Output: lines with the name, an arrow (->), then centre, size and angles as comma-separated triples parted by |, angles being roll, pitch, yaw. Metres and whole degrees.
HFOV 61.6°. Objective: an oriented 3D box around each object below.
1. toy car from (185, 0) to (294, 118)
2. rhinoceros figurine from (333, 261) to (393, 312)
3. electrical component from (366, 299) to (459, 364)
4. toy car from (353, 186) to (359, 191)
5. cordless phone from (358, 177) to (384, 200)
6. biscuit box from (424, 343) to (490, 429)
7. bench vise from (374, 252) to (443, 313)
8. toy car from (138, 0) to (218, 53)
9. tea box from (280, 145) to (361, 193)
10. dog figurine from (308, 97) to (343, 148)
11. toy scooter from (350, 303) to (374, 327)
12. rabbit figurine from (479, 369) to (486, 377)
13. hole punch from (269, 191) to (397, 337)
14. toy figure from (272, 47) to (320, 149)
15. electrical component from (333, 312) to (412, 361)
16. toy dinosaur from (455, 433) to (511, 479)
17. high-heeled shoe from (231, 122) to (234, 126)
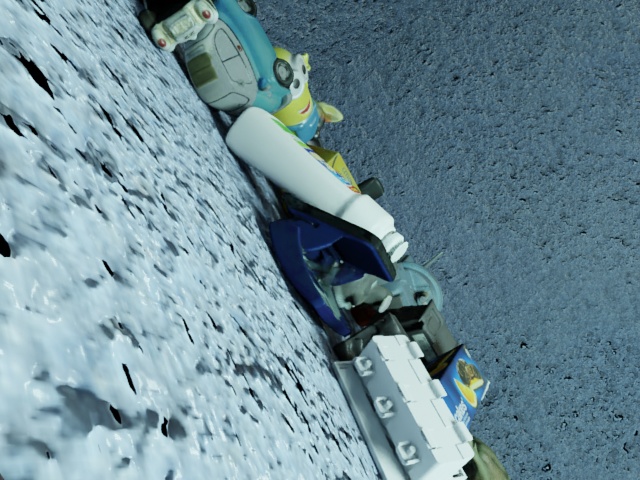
toy car -> -0.112, -0.218, 0.666 | 0.103, 0.109, 0.161 | -49, 121, -46
rhinoceros figurine -> 0.041, 0.036, 0.713 | 0.073, 0.112, 0.190 | 5, -22, 39
electrical component -> 0.122, 0.152, 0.748 | 0.058, 0.134, 0.114 | -40, 105, -47
toy car -> -0.021, -0.099, 0.791 | 0.202, 0.053, 0.089 | 27, 0, -15
cordless phone -> 0.033, -0.105, 1.145 | 0.146, 0.184, 0.089 | 59, 8, -15
biscuit box -> 0.131, 0.179, 0.590 | 0.059, 0.063, 0.202 | 59, 25, 7
bench vise -> 0.128, 0.061, 0.897 | 0.223, 0.129, 0.240 | 59, 22, 3
toy car -> -0.164, -0.267, 0.610 | 0.056, 0.073, 0.202 | 55, 5, -42
tea box -> -0.019, -0.114, 0.954 | 0.170, 0.068, 0.098 | 28, -23, 48
dog figurine -> -0.068, -0.255, 0.989 | 0.219, 0.108, 0.192 | 33, 12, -10
toy scooter -> 0.083, 0.108, 0.994 | 0.135, 0.075, 0.184 | 52, 12, -52
rabbit figurine -> 0.195, 0.215, 0.903 | 0.159, 0.121, 0.170 | 14, -7, -27
hole punch -> 0.002, 0.028, 0.548 | 0.116, 0.092, 0.142 | 29, -10, 30
toy figure -> -0.051, -0.198, 0.792 | 0.180, 0.089, 0.082 | 72, 15, -60
electrical component -> 0.062, 0.119, 0.590 | 0.048, 0.075, 0.119 | 59, 1, 16
toy dinosaur -> 0.235, 0.359, 0.829 | 0.199, 0.105, 0.470 | 53, -8, 22
high-heeled shoe -> -0.113, -0.244, 0.892 | 0.145, 0.086, 0.249 | 18, 56, -56
